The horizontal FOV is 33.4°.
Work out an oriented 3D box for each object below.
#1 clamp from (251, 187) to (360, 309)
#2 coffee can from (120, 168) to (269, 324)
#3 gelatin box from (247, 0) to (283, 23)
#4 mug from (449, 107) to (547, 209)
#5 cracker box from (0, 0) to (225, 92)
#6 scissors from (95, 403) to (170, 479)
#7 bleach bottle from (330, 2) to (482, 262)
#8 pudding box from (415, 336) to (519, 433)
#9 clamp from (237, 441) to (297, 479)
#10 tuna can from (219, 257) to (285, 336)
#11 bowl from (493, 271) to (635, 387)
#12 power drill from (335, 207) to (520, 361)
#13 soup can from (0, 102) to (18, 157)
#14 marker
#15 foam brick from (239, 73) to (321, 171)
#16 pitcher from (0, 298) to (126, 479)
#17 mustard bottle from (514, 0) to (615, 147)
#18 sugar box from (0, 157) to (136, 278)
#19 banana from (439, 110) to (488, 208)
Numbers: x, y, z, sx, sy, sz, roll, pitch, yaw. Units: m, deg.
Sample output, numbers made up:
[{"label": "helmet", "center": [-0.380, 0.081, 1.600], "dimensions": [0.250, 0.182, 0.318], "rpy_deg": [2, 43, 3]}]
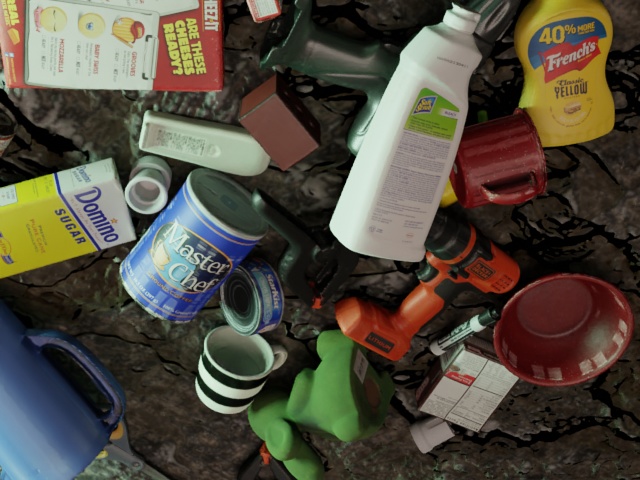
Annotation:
[{"label": "clamp", "center": [-0.008, 0.001, 1.142], "dimensions": [0.164, 0.036, 0.210], "rpy_deg": [-7, 140, -22]}, {"label": "coffee can", "center": [-0.137, 0.007, 1.156], "dimensions": [0.102, 0.103, 0.140], "rpy_deg": [32, 116, -19]}, {"label": "gelatin box", "center": [-0.061, -0.261, 1.012], "dimensions": [0.030, 0.073, 0.089], "rpy_deg": [-14, 122, 9]}, {"label": "mug", "center": [0.178, -0.072, 1.074], "dimensions": [0.081, 0.117, 0.093], "rpy_deg": [-15, 131, -4]}, {"label": "cracker box", "center": [-0.200, -0.231, 1.029], "dimensions": [0.213, 0.072, 0.164], "rpy_deg": [0, 122, -2]}, {"label": "scissors", "center": [-0.233, 0.269, 1.364], "dimensions": [0.201, 0.016, 0.096], "rpy_deg": [24, 118, -15]}, {"label": "bleach bottle", "center": [0.098, -0.104, 1.032], "dimensions": [0.102, 0.068, 0.251], "rpy_deg": [9, 114, -32]}, {"label": "pudding box", "center": [0.182, 0.174, 1.302], "dimensions": [0.090, 0.039, 0.114], "rpy_deg": [22, 120, -15]}, {"label": "clamp", "center": [-0.059, 0.341, 1.398], "dimensions": [0.120, 0.039, 0.172], "rpy_deg": [7, 121, -7]}, {"label": "tuna can", "center": [-0.078, 0.064, 1.200], "dimensions": [0.033, 0.086, 0.086], "rpy_deg": [-13, 129, -37]}, {"label": "bowl", "center": [0.279, 0.093, 1.244], "dimensions": [0.162, 0.055, 0.162], "rpy_deg": [0, 121, -1]}, {"label": "power drill", "center": [0.107, 0.048, 1.193], "dimensions": [0.188, 0.057, 0.184], "rpy_deg": [-39, 130, 23]}, {"label": "soup can", "center": [-0.369, -0.095, 1.109], "dimensions": [0.068, 0.068, 0.102], "rpy_deg": [32, 116, -19]}, {"label": "marker", "center": [0.170, 0.105, 1.241], "dimensions": [0.020, 0.020, 0.121], "rpy_deg": [28, 143, -17]}, {"label": "foam brick", "center": [-0.041, -0.122, 1.109], "dimensions": [0.051, 0.053, 0.078], "rpy_deg": [-33, 117, 17]}, {"label": "pitcher", "center": [-0.350, 0.163, 1.230], "dimensions": [0.145, 0.149, 0.242], "rpy_deg": [-6, 123, 51]}, {"label": "mustard bottle", "center": [0.244, -0.191, 1.069], "dimensions": [0.096, 0.058, 0.191], "rpy_deg": [-9, 121, 2]}, {"label": "sugar box", "center": [-0.292, -0.020, 1.137], "dimensions": [0.176, 0.048, 0.093], "rpy_deg": [-15, 134, -7]}, {"label": "banana", "center": [0.114, -0.062, 1.161], "dimensions": [0.198, 0.037, 0.069], "rpy_deg": [-33, 90, 15]}]
